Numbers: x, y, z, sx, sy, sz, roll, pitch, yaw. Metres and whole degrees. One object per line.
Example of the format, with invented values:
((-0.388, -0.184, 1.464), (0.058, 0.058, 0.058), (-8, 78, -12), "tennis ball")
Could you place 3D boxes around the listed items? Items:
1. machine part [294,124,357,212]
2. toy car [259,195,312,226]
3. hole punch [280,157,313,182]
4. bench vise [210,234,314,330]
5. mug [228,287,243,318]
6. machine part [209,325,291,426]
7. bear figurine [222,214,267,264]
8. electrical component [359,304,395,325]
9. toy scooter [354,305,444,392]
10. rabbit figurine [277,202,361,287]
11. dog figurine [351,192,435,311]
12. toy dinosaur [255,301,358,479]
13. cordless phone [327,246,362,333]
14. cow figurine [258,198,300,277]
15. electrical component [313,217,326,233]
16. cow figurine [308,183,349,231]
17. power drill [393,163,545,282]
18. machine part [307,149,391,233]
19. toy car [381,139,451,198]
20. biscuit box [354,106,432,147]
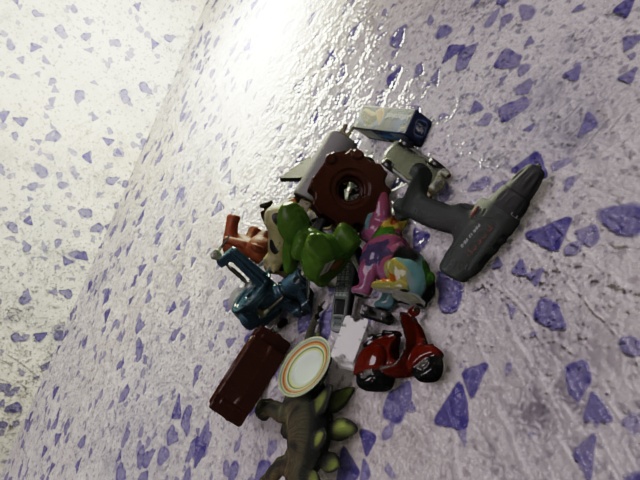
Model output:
((0.013, -0.157, 1.213), (0.079, 0.079, 0.243), (17, 75, 55), "machine part")
((-0.090, -0.068, 1.403), (0.202, 0.053, 0.089), (-6, 108, 53), "toy car")
((-0.021, -0.154, 1.373), (0.116, 0.092, 0.142), (-43, 24, -24), "hole punch")
((-0.134, 0.093, 1.191), (0.223, 0.240, 0.129), (-35, 19, 33), "bench vise")
((-0.198, 0.150, 1.404), (0.107, 0.081, 0.109), (12, 84, 64), "mug")
((-0.153, 0.288, 1.154), (0.201, 0.087, 0.201), (-57, 1, -17), "machine part")
((-0.179, 0.002, 1.439), (0.196, 0.120, 0.132), (-6, 61, 49), "bear figurine")
((0.109, 0.142, 1.017), (0.063, 0.094, 0.021), (16, 77, 17), "electrical component")
((0.135, 0.189, 0.944), (0.184, 0.075, 0.135), (-24, 51, 39), "toy scooter")
((-0.020, 0.000, 1.074), (0.170, 0.121, 0.159), (48, 146, 23), "rabbit figurine")
((0.143, 0.015, 1.019), (0.192, 0.108, 0.219), (-15, 55, 49), "dog figurine")
((-0.024, 0.334, 1.047), (0.198, 0.105, 0.472), (-34, 41, 27), "toy dinosaur")
((0.035, 0.102, 1.127), (0.147, 0.088, 0.184), (-6, 69, 51), "cordless phone")
((-0.091, 0.007, 1.292), (0.086, 0.127, 0.194), (-133, 30, -57), "cow figurine")
((-0.003, -0.004, 1.228), (0.075, 0.047, 0.119), (28, 98, 51), "electrical component")
((0.028, -0.109, 1.279), (0.098, 0.068, 0.167), (36, 102, 50), "cow figurine")
((0.243, -0.060, 0.928), (0.208, 0.086, 0.232), (33, 103, 30), "power drill")
((0.063, -0.104, 1.142), (0.056, 0.179, 0.179), (111, 180, -82), "machine part")
((0.193, -0.146, 1.098), (0.073, 0.056, 0.202), (-51, 38, 9), "toy car")
((0.160, -0.258, 1.206), (0.203, 0.059, 0.062), (25, 90, 55), "biscuit box")
